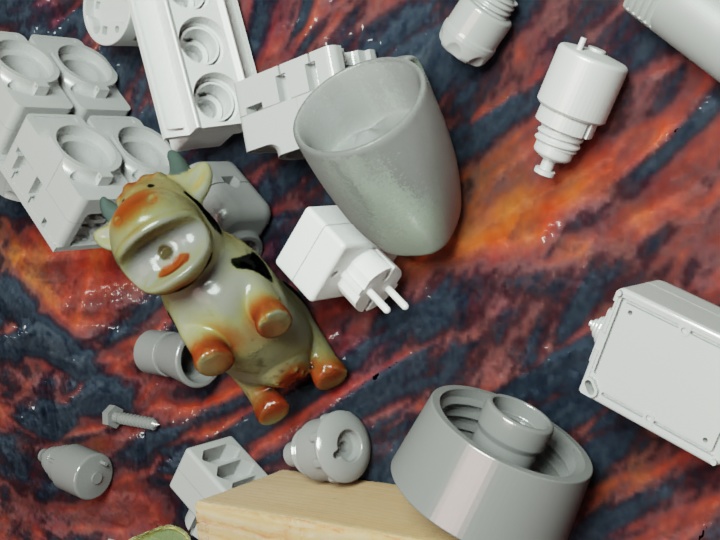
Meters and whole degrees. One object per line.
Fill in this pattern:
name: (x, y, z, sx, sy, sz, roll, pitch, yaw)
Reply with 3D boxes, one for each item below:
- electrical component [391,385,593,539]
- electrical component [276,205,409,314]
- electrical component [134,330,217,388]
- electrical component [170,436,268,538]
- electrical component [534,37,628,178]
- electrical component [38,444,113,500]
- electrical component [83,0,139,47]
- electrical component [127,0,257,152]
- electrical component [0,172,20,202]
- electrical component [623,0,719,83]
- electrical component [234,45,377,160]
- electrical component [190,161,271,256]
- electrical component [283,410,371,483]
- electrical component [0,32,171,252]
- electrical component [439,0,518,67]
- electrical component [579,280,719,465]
electrical component: (0.078, 0.105, 0.605, 0.108, 0.108, 0.060, 33, 109, 32)
electrical component: (0.000, 0.000, 0.680, 0.076, 0.066, 0.047, 47, 121, 25)
electrical component: (-0.142, 0.064, 0.819, 0.065, 0.044, 0.044, 2, 96, 44)
electrical component: (-0.106, 0.176, 0.797, 0.066, 0.047, 0.076, 41, 119, 28)
electrical component: (0.116, -0.088, 0.592, 0.040, 0.040, 0.078, 34, 115, 31)
electrical component: (-0.245, 0.167, 0.913, 0.078, 0.040, 0.040, 11, 102, 38)
electrical component: (-0.172, -0.195, 0.810, 0.055, 0.047, 0.055, 5, 98, 38)
electrical component: (-0.119, -0.150, 0.756, 0.063, 0.079, 0.121, -26, 78, 60)
electrical component: (-0.279, -0.092, 0.905, 0.089, 0.050, 0.055, 31, 113, 33)
electrical component: (0.170, -0.132, 0.543, 0.081, 0.043, 0.043, 47, 121, 26)
electrical component: (-0.032, -0.105, 0.704, 0.089, 0.050, 0.055, -13, 87, 39)
electrical component: (-0.109, -0.023, 0.773, 0.059, 0.054, 0.095, 49, 122, 24)
electrical component: (-0.027, 0.122, 0.730, 0.062, 0.048, 0.048, -18, 83, 46)
electrical component: (-0.222, -0.105, 0.822, 0.186, 0.105, 0.060, 51, 123, 23)
electrical component: (0.074, -0.151, 0.624, 0.035, 0.035, 0.061, 48, 119, 25)
electrical component: (0.164, 0.047, 0.555, 0.096, 0.061, 0.061, 29, 112, 33)
